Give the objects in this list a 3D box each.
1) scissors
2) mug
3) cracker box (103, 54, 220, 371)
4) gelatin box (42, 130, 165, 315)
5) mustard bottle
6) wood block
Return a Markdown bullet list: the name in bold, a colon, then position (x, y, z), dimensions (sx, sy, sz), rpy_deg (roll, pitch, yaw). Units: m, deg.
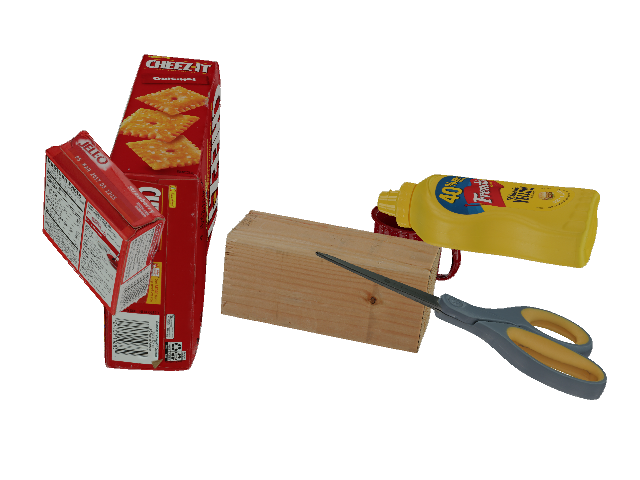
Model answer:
- **scissors**: position (0.101, 0.044, 0.714), dimensions (0.202, 0.016, 0.096), rpy_deg (29, 25, 18)
- **mug**: position (0.113, 0.011, 1.264), dimensions (0.117, 0.081, 0.093), rpy_deg (18, 28, 27)
- **cracker box**: position (-0.117, -0.028, 0.822), dimensions (0.072, 0.164, 0.213), rpy_deg (4, 30, -3)
- **gelatin box**: position (-0.128, -0.009, 0.619), dimensions (0.030, 0.073, 0.089), rpy_deg (-34, -18, -32)
- **mustard bottle**: position (0.144, -0.023, 0.942), dimensions (0.192, 0.058, 0.096), rpy_deg (8, 30, 19)
- **wood block**: position (0.011, 0.040, 1.097), dimensions (0.206, 0.091, 0.090), rpy_deg (11, 22, 10)
